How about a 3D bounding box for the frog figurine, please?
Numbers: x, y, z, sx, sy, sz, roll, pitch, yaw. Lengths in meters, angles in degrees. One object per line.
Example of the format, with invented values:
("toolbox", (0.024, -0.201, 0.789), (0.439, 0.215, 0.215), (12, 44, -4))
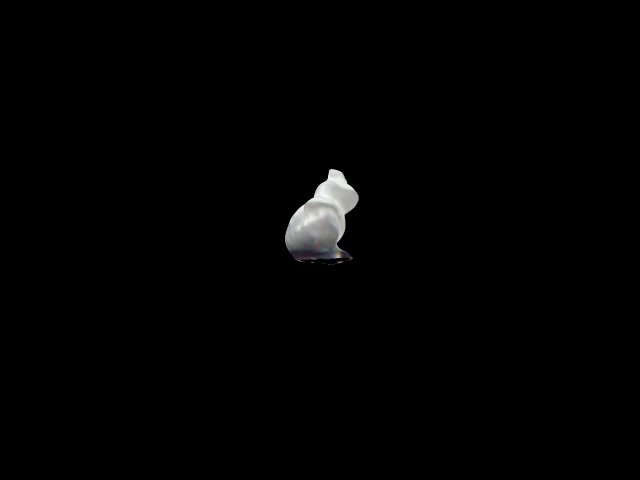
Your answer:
("frog figurine", (0.003, -0.043, 0.850), (0.122, 0.161, 0.136), (-1, -10, 7))
